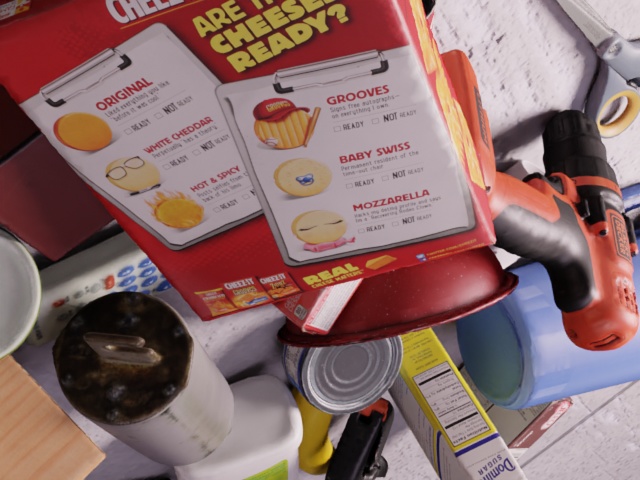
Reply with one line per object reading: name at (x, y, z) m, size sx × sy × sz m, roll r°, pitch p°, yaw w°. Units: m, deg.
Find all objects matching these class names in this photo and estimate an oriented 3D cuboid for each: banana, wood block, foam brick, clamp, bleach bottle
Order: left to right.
wood block at (-0.223, 0.157, 0.568) m, size 0.206 × 0.091 × 0.090 m, roll -44°, pitch -174°, yaw -18°
foam brick at (-0.137, -0.036, 0.513) m, size 0.051 × 0.053 × 0.078 m, roll -36°, pitch 147°, yaw 2°
bleach bottle at (-0.058, 0.204, 0.875) m, size 0.102 × 0.068 × 0.251 m, roll -19°, pitch 146°, yaw -9°
banana at (0.001, 0.147, 0.877) m, size 0.069 × 0.037 × 0.198 m, roll -16°, pitch 142°, yaw -25°
clamp at (0.025, 0.206, 0.909) m, size 0.164 × 0.036 × 0.210 m, roll -55°, pitch 162°, yaw -36°

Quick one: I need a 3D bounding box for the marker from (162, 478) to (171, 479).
marker at (-0.162, 0.200, 0.821) m, size 0.120 × 0.020 × 0.020 m, roll 1°, pitch 133°, yaw -41°

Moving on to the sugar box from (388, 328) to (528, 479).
sugar box at (0.098, 0.140, 0.824) m, size 0.048 × 0.176 × 0.093 m, roll -27°, pitch 146°, yaw -11°

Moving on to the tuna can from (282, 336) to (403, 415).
tuna can at (0.017, 0.085, 0.785) m, size 0.086 × 0.034 × 0.086 m, roll -10°, pitch 116°, yaw -23°

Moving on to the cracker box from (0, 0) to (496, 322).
cracker box at (-0.026, -0.061, 0.489) m, size 0.164 × 0.072 × 0.213 m, roll -15°, pitch 139°, yaw 15°

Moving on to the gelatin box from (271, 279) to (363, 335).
gelatin box at (-0.004, 0.001, 0.637) m, size 0.030 × 0.073 × 0.089 m, roll 25°, pitch 100°, yaw -52°

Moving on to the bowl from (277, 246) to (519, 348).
bowl at (0.044, 0.019, 0.692) m, size 0.162 × 0.055 × 0.162 m, roll -14°, pitch -173°, yaw 2°

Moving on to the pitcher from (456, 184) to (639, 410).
pitcher at (0.240, 0.051, 0.894) m, size 0.242 × 0.149 × 0.145 m, roll -12°, pitch 156°, yaw -24°

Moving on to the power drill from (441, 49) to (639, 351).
power drill at (0.128, -0.040, 0.666) m, size 0.187 × 0.184 × 0.057 m, roll 28°, pitch 135°, yaw -34°

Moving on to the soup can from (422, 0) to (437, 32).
soup can at (0.025, -0.092, 0.566) m, size 0.068 × 0.068 × 0.102 m, roll -23°, pitch 146°, yaw -16°

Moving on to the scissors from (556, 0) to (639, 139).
scissors at (0.186, -0.115, 0.722) m, size 0.201 × 0.016 × 0.096 m, roll 5°, pitch 131°, yaw -43°

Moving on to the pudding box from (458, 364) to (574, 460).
pudding box at (0.161, 0.147, 0.965) m, size 0.039 × 0.090 × 0.114 m, roll 11°, pitch 127°, yaw -46°
